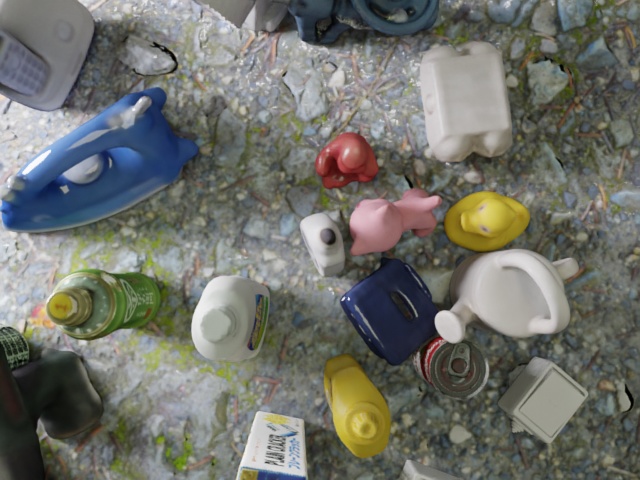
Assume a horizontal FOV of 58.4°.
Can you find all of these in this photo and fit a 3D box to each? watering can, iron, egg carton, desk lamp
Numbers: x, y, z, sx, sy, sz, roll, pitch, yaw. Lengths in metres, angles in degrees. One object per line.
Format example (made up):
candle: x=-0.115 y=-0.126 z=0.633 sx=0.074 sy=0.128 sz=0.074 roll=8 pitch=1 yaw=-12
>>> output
watering can: x=0.215 y=0.065 z=0.646 sx=0.101 sy=0.194 sz=0.173 roll=43 pitch=85 yaw=1
iron: x=-0.278 y=-0.085 z=0.658 sx=0.258 sy=0.141 sz=0.119 roll=-32 pitch=88 yaw=-4
egg carton: x=0.182 y=-0.174 z=0.724 sx=0.107 sy=0.069 sz=0.150 roll=-8 pitch=87 yaw=-3
desk lamp: x=-0.090 y=-0.324 z=0.648 sx=0.118 sy=0.213 sz=0.203 roll=34 pitch=85 yaw=0

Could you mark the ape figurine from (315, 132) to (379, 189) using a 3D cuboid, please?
ape figurine: x=0.036 y=-0.099 z=0.700 sx=0.078 sy=0.092 sz=0.076 roll=24 pitch=85 yaw=-1

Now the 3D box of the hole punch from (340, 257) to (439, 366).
hole punch: x=0.088 y=0.082 z=0.690 sx=0.101 sy=0.091 sz=0.109 roll=-36 pitch=88 yaw=-5

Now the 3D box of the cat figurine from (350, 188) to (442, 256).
cat figurine: x=0.086 y=-0.024 z=0.684 sx=0.128 sy=0.117 sz=0.067 roll=-21 pitch=87 yaw=-4

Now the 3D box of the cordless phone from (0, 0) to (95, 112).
cordless phone: x=-0.341 y=-0.239 z=0.643 sx=0.094 sy=0.185 sz=0.148 roll=19 pitch=85 yaw=-1

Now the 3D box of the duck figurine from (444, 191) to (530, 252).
duck figurine: x=0.213 y=-0.026 z=0.707 sx=0.104 sy=0.086 sz=0.077 roll=-6 pitch=86 yaw=-3

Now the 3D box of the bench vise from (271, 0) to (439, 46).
bench vise: x=0.051 y=-0.287 z=0.649 sx=0.207 sy=0.219 sz=0.121 roll=-21 pitch=87 yaw=-4

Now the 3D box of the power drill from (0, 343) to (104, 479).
power drill: x=-0.309 y=0.187 z=0.604 sx=0.075 sy=0.208 sz=0.230 roll=-29 pitch=88 yaw=-4

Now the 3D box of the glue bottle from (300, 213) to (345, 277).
glue bottle: x=0.006 y=0.002 z=0.651 sx=0.037 sy=0.173 sz=0.078 roll=-22 pitch=87 yaw=-4
